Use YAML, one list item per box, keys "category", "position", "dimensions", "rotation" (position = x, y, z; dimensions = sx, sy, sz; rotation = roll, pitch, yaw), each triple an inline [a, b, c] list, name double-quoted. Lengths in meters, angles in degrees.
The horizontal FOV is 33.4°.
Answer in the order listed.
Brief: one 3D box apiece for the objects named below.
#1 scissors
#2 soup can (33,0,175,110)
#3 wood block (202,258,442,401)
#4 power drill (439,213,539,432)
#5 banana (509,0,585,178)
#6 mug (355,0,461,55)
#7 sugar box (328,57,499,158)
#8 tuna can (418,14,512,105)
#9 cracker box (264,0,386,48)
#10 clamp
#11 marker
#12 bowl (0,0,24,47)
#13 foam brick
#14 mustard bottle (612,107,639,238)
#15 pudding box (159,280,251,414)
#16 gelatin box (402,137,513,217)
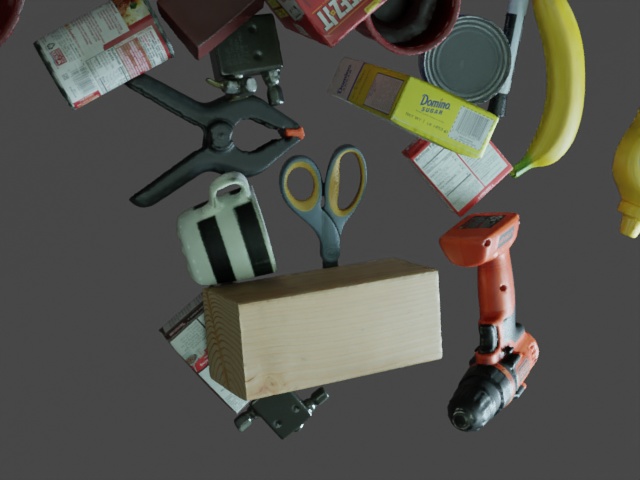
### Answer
- category: "scissors"
  position: [-0.007, 0.001, 1.050]
  dimensions: [0.096, 0.016, 0.202]
  rotation: [10, 102, -17]
- category: "soup can"
  position: [-0.186, -0.165, 0.920]
  dimensions: [0.102, 0.068, 0.068]
  rotation: [-30, 112, -6]
- category: "wood block"
  position: [0.004, 0.079, 1.005]
  dimensions: [0.205, 0.090, 0.091]
  rotation: [-9, 101, -26]
- category: "power drill"
  position: [0.162, 0.077, 1.053]
  dimensions: [0.057, 0.184, 0.188]
  rotation: [0, 107, 27]
- category: "banana"
  position: [0.232, -0.158, 1.059]
  dimensions: [0.069, 0.037, 0.198]
  rotation: [-5, 107, -30]
- category: "mug"
  position: [0.064, -0.229, 0.968]
  dimensions: [0.093, 0.081, 0.117]
  rotation: [-34, 112, -5]
- category: "sugar box"
  position: [0.078, -0.122, 0.952]
  dimensions: [0.093, 0.176, 0.048]
  rotation: [22, 100, -22]
- category: "tuna can"
  position: [0.138, -0.173, 1.025]
  dimensions: [0.086, 0.034, 0.086]
  rotation: [-2, 105, -6]
- category: "cracker box"
  position: [-0.048, -0.270, 0.879]
  dimensions: [0.072, 0.164, 0.213]
  rotation: [-40, 112, 0]
- category: "clamp"
  position: [-0.102, -0.104, 0.979]
  dimensions: [0.171, 0.039, 0.120]
  rotation: [-14, 106, -20]
- category: "marker"
  position: [0.184, -0.177, 1.052]
  dimensions: [0.020, 0.020, 0.121]
  rotation: [5, 104, -18]
- category: "bowl"
  position: [-0.324, -0.217, 0.871]
  dimensions: [0.162, 0.055, 0.162]
  rotation: [-4, 107, -15]
- category: "foam brick"
  position: [-0.091, -0.199, 0.902]
  dimensions: [0.078, 0.051, 0.053]
  rotation: [-40, 92, -7]
- category: "mustard bottle"
  position: [0.357, -0.093, 1.107]
  dimensions: [0.096, 0.058, 0.192]
  rotation: [17, 100, -24]
- category: "pudding box"
  position: [-0.086, 0.101, 1.043]
  dimensions: [0.090, 0.039, 0.113]
  rotation: [-42, 115, -4]
- category: "gelatin box"
  position: [0.136, -0.079, 1.061]
  dimensions: [0.073, 0.030, 0.089]
  rotation: [-44, 113, 1]
